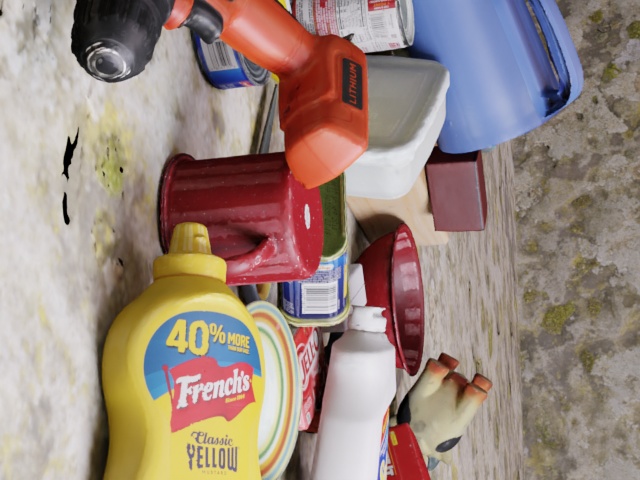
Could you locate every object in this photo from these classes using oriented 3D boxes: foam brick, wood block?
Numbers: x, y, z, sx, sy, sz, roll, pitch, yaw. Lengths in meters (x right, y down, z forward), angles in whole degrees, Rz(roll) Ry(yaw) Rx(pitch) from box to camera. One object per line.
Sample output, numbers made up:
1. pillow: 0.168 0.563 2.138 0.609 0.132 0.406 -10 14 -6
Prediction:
1. foam brick: 0.140 -0.053 1.087 0.053 0.051 0.078 -64 147 -61
2. wood block: 0.076 -0.072 1.128 0.206 0.090 0.091 55 35 -62

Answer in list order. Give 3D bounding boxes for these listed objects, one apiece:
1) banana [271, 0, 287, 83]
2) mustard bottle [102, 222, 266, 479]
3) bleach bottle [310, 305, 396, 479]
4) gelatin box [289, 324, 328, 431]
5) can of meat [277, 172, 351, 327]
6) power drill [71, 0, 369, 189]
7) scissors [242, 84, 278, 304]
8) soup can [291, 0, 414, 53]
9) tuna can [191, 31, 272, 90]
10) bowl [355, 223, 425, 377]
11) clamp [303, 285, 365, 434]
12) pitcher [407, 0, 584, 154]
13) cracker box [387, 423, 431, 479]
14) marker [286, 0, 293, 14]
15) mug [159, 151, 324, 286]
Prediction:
1. banana: -0.025 -0.162 0.861 0.197 0.037 0.069 28 77 -67
2. mustard bottle: -0.072 0.084 0.573 0.096 0.058 0.191 14 68 -40
3. bleach bottle: 0.024 0.177 0.834 0.102 0.068 0.251 22 73 -77
4. gelatin box: -0.018 0.097 0.842 0.089 0.030 0.073 -57 140 -66
5. can of meat: -0.005 0.001 0.814 0.084 0.057 0.102 90 -1 -51
6. power drill: -0.051 -0.110 0.590 0.187 0.057 0.184 39 36 -32
7. scissors: -0.043 -0.030 0.817 0.201 0.016 0.096 -74 156 -52
8. soup can: 0.029 -0.202 0.967 0.068 0.102 0.068 -5 90 -74
9. tuna can: -0.061 -0.149 0.751 0.086 0.034 0.086 -5 90 -75
10. bowl: 0.069 0.064 1.125 0.162 0.055 0.162 -4 90 -75
11. clamp: 0.021 0.127 0.965 0.171 0.039 0.120 -64 142 -51
12. pitcher: 0.145 -0.216 1.022 0.145 0.149 0.243 -86 153 -70
13. cracker box: 0.097 0.309 1.046 0.164 0.072 0.213 -105 176 -47
14. marker: -0.040 -0.227 0.879 0.020 0.020 0.121 -60 141 -64
15. mug: -0.048 -0.008 0.665 0.117 0.081 0.093 -62 145 -63
